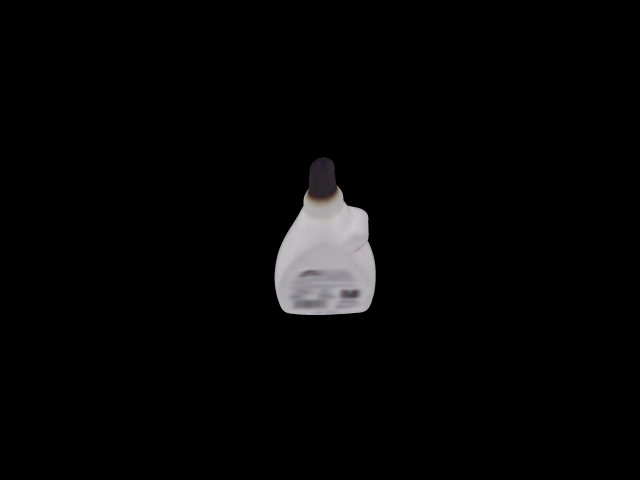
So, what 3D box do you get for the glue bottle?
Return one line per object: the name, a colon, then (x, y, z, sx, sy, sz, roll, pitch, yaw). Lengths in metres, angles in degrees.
glue bottle: (0.004, 0.001, 0.400, 0.078, 0.173, 0.037, 0, 58, 0)
